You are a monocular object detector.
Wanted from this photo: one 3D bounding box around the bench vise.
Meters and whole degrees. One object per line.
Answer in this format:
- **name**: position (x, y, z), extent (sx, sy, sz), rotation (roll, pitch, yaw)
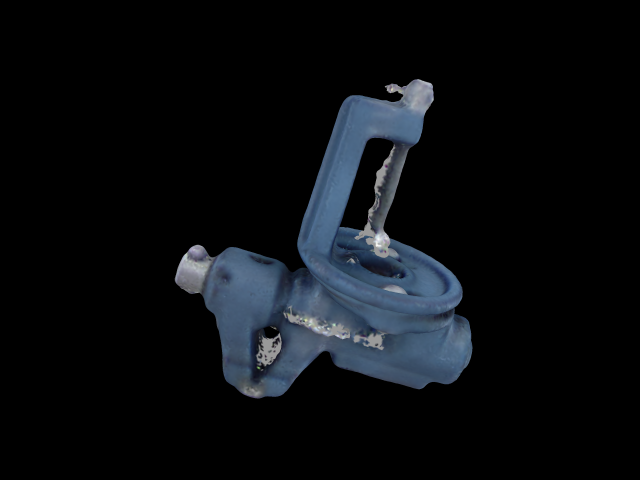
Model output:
- **bench vise**: position (0.007, 0.005, 0.389), extent (0.208, 0.220, 0.121), rotation (-5, 20, -14)
